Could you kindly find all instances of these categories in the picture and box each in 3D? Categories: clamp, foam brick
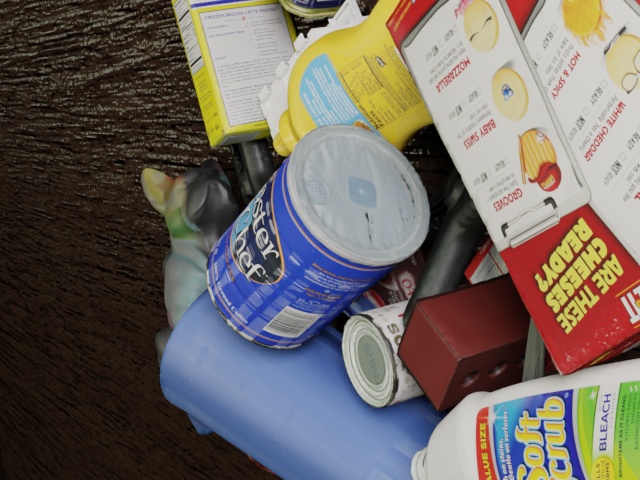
[{"bbox_3d":[-0.053,-0.042,0.990,0.164,0.036,0.210,94,157,-58],"label":"clamp"},{"bbox_3d":[0.096,0.063,0.663,0.051,0.078,0.053,53,145,36],"label":"foam brick"},{"bbox_3d":[0.097,-0.030,0.702,0.172,0.039,0.120,-60,19,27],"label":"clamp"}]

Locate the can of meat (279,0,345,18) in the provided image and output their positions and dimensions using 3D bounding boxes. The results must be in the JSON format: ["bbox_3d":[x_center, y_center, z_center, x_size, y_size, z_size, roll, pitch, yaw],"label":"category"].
[{"bbox_3d":[-0.009,-0.235,0.818,0.102,0.057,0.084,58,145,32],"label":"can of meat"}]

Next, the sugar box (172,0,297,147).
[{"bbox_3d":[-0.070,-0.175,0.916,0.048,0.093,0.176,-27,77,62],"label":"sugar box"}]

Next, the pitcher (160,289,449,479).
[{"bbox_3d":[0.003,0.124,0.834,0.243,0.145,0.149,31,155,30],"label":"pitcher"}]

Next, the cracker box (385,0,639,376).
[{"bbox_3d":[0.128,-0.068,0.495,0.214,0.072,0.164,65,152,17],"label":"cracker box"}]

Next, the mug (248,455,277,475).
[{"bbox_3d":[-0.032,0.155,0.975,0.093,0.117,0.081,-102,20,-57],"label":"mug"}]

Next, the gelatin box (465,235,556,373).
[{"bbox_3d":[0.139,0.031,0.689,0.089,0.030,0.073,60,147,28],"label":"gelatin box"}]

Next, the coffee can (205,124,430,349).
[{"bbox_3d":[-0.005,0.001,0.730,0.141,0.102,0.103,-45,62,49],"label":"coffee can"}]

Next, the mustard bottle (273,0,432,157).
[{"bbox_3d":[0.034,-0.102,0.726,0.192,0.058,0.096,-28,104,42],"label":"mustard bottle"}]

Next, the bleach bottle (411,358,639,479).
[{"bbox_3d":[0.129,0.121,0.557,0.251,0.068,0.102,-26,54,57],"label":"bleach bottle"}]

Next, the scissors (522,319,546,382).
[{"bbox_3d":[0.118,0.123,0.668,0.096,0.016,0.202,19,119,63],"label":"scissors"}]

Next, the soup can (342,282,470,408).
[{"bbox_3d":[0.075,0.072,0.747,0.069,0.102,0.068,34,130,53],"label":"soup can"}]

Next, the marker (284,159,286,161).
[{"bbox_3d":[0.004,-0.056,0.910,0.121,0.020,0.020,19,118,58],"label":"marker"}]

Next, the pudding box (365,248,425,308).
[{"bbox_3d":[0.044,0.021,0.847,0.090,0.039,0.113,-41,66,59],"label":"pudding box"}]
